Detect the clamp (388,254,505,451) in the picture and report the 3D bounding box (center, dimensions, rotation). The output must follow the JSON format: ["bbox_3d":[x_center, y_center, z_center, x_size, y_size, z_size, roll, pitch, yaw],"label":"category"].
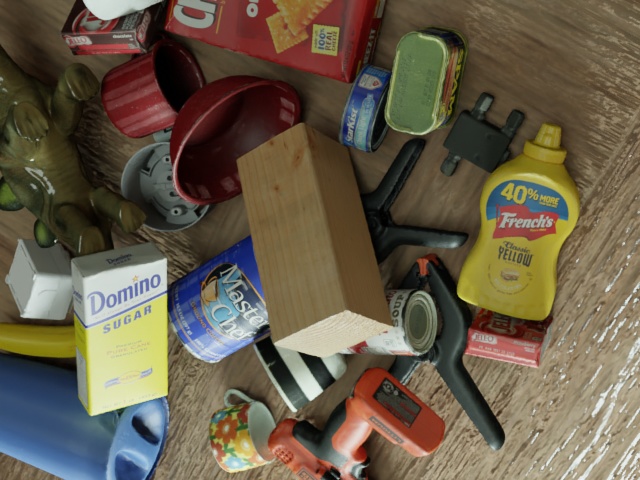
[{"bbox_3d":[0.107,0.121,1.135,0.165,0.036,0.210,-4,98,28],"label":"clamp"}]

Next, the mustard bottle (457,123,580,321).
[{"bbox_3d":[0.204,-0.022,1.054,0.096,0.058,0.192,16,107,12],"label":"mustard bottle"}]

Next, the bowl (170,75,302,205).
[{"bbox_3d":[-0.098,-0.114,1.102,0.055,0.161,0.162,47,115,26],"label":"bowl"}]

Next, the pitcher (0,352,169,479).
[{"bbox_3d":[-0.311,0.221,1.272,0.243,0.144,0.149,14,89,21],"label":"pitcher"}]

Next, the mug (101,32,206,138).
[{"bbox_3d":[-0.182,-0.170,1.152,0.082,0.093,0.117,-18,67,28],"label":"mug"}]

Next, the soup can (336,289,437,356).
[{"bbox_3d":[0.061,0.084,1.096,0.102,0.068,0.068,-3,102,36],"label":"soup can"}]

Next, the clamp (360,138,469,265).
[{"bbox_3d":[0.062,-0.030,1.116,0.172,0.039,0.120,-18,79,25],"label":"clamp"}]

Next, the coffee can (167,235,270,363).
[{"bbox_3d":[-0.082,0.057,1.154,0.140,0.102,0.103,-31,91,24],"label":"coffee can"}]

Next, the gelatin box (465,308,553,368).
[{"bbox_3d":[0.190,0.094,1.069,0.073,0.089,0.030,11,106,18],"label":"gelatin box"}]

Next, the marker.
[{"bbox_3d":[-0.130,-0.133,1.172,0.121,0.020,0.020,-19,95,23],"label":"marker"}]

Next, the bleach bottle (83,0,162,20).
[{"bbox_3d":[-0.224,-0.354,1.098,0.102,0.068,0.251,-21,70,5],"label":"bleach bottle"}]

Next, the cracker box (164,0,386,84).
[{"bbox_3d":[-0.039,-0.265,1.079,0.214,0.072,0.164,19,108,16],"label":"cracker box"}]

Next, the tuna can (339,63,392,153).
[{"bbox_3d":[0.050,-0.131,1.070,0.034,0.086,0.086,20,109,13],"label":"tuna can"}]

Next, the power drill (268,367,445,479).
[{"bbox_3d":[0.051,0.233,1.146,0.184,0.057,0.188,40,130,-1],"label":"power drill"}]

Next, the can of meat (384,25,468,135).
[{"bbox_3d":[0.103,-0.156,1.045,0.057,0.083,0.102,14,106,16],"label":"can of meat"}]

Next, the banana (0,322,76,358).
[{"bbox_3d":[-0.317,0.113,1.266,0.198,0.037,0.069,-6,141,25],"label":"banana"}]

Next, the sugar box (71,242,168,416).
[{"bbox_3d":[-0.210,0.095,1.130,0.048,0.093,0.176,43,137,47],"label":"sugar box"}]

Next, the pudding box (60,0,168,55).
[{"bbox_3d":[-0.213,-0.247,1.130,0.090,0.113,0.039,2,144,19],"label":"pudding box"}]

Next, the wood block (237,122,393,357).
[{"bbox_3d":[-0.008,0.002,1.068,0.090,0.090,0.206,-27,63,27],"label":"wood block"}]
